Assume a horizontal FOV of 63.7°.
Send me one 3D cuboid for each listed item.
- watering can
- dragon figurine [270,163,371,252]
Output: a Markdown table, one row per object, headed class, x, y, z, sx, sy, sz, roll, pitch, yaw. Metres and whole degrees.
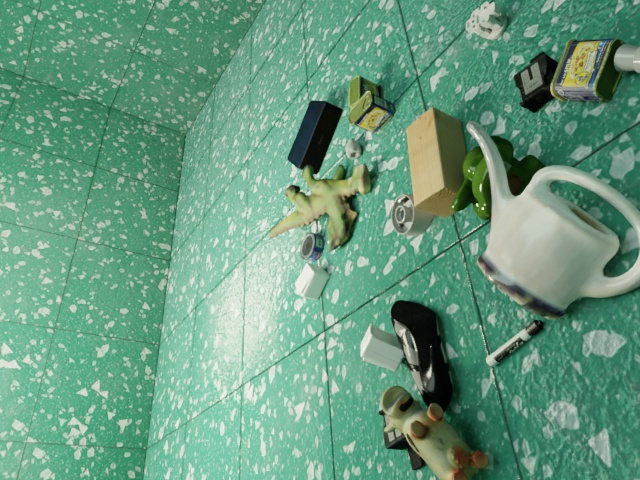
| class | x | y | z | sx | sy | sz | roll | pitch | yaw |
| --- | --- | --- | --- | --- | --- | --- | --- | --- | --- |
| watering can | 0.327 | -0.025 | 0.808 | 0.104 | 0.221 | 0.352 | -1 | 36 | -50 |
| dragon figurine | 0.004 | -0.073 | 1.458 | 0.121 | 0.404 | 0.248 | 16 | 34 | -38 |
